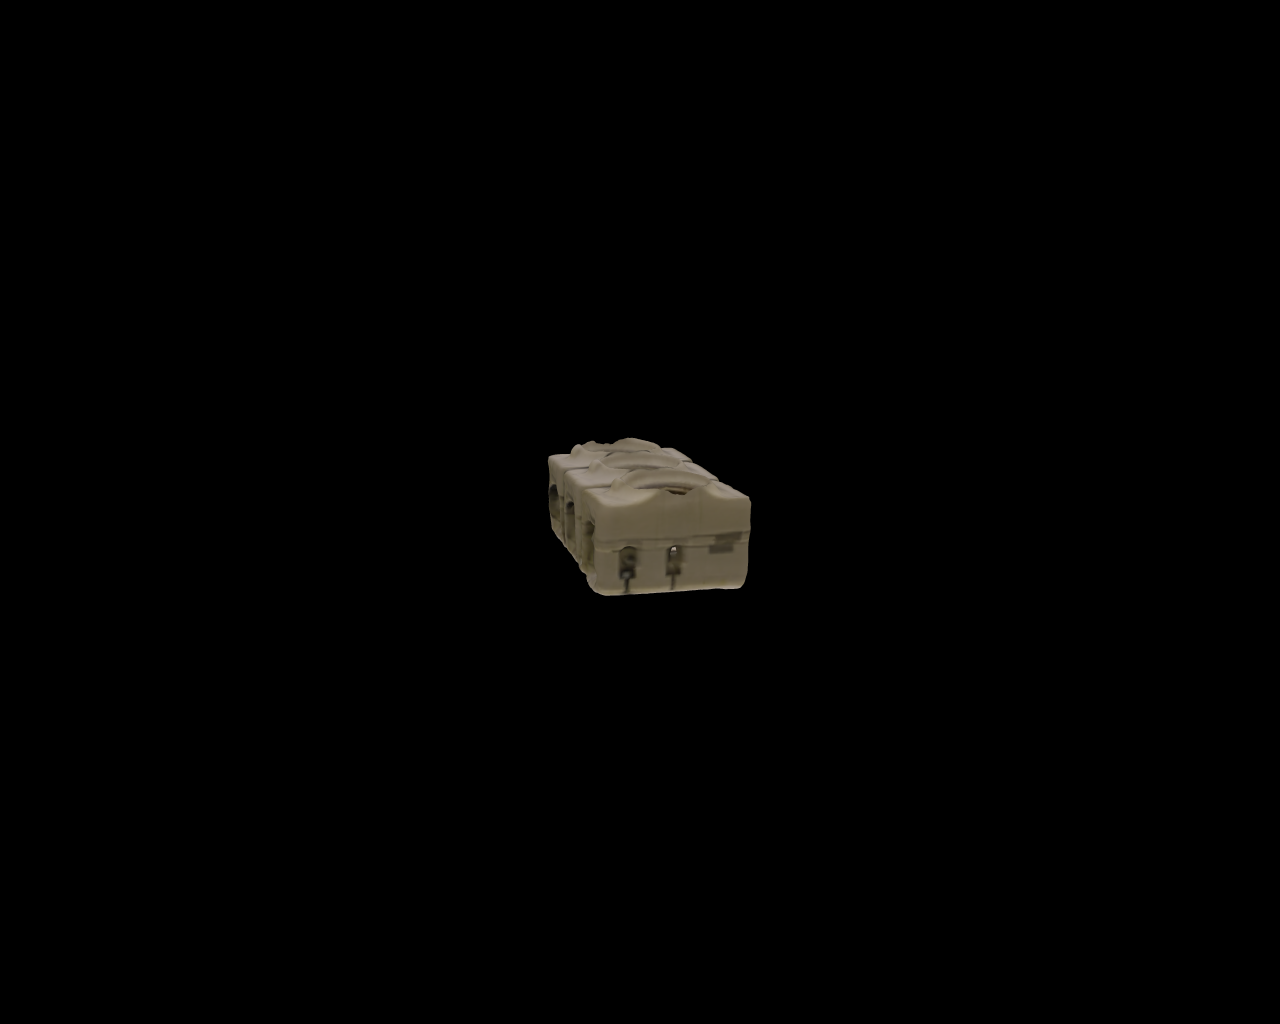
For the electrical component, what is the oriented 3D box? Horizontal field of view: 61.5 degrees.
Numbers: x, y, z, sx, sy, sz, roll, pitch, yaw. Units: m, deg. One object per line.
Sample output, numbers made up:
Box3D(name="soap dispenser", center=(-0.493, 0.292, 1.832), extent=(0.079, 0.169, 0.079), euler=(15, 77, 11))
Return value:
Box3D(name="electrical component", center=(0.001, -0.003, 0.650), extent=(0.089, 0.061, 0.150), euler=(-4, 15, -15))
